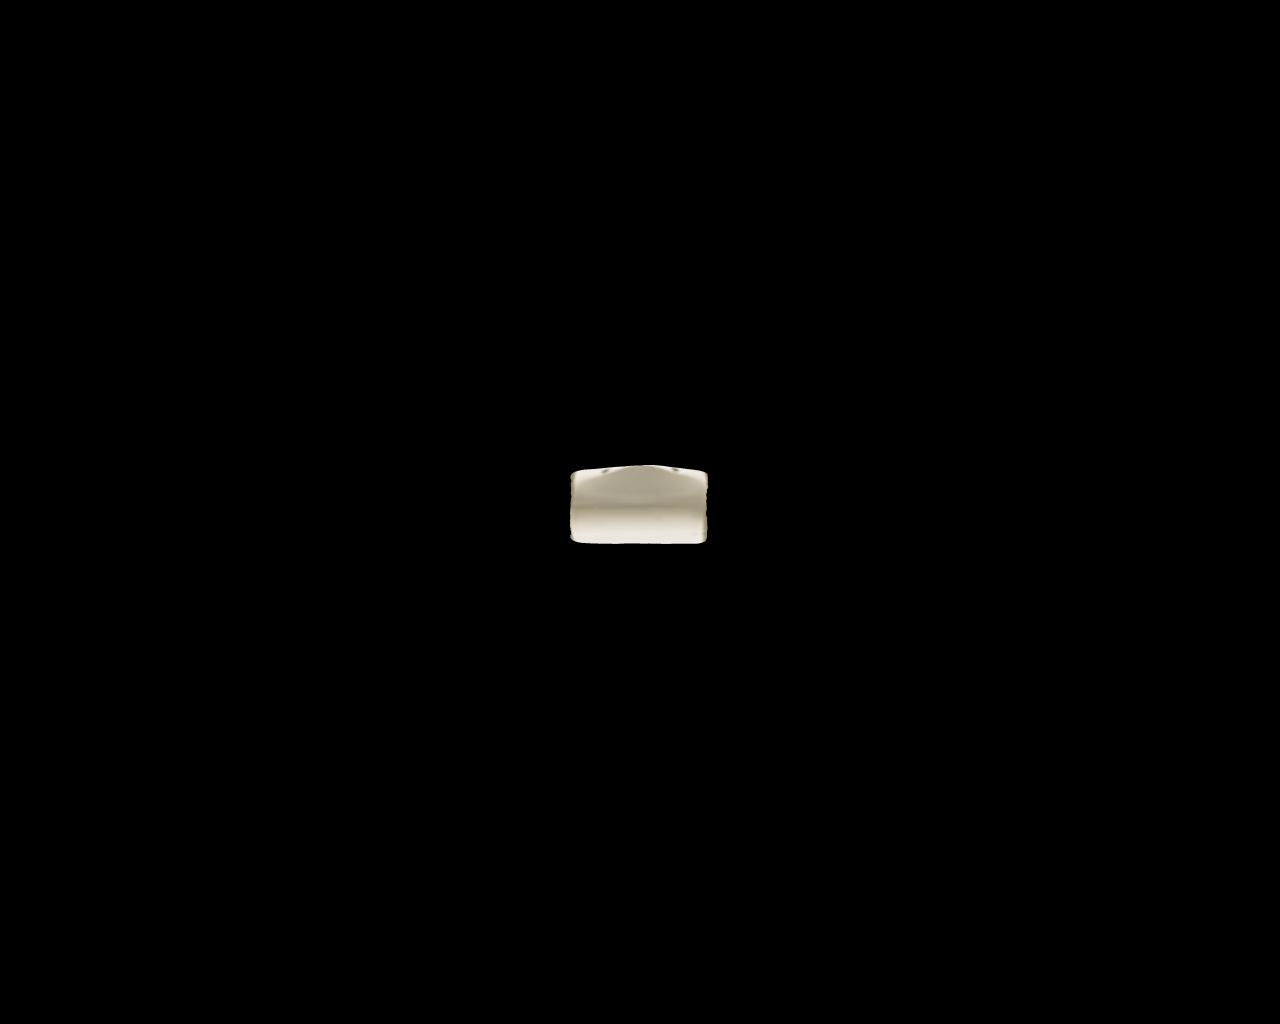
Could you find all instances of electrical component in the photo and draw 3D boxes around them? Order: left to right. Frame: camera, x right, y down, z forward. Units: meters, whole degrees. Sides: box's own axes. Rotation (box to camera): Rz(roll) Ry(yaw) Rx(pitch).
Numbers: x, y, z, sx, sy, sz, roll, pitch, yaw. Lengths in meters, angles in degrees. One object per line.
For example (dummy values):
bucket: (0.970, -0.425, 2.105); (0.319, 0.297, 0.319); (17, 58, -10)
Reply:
electrical component: (0.001, -0.003, 0.650); (0.077, 0.043, 0.079); (0, -3, 2)
